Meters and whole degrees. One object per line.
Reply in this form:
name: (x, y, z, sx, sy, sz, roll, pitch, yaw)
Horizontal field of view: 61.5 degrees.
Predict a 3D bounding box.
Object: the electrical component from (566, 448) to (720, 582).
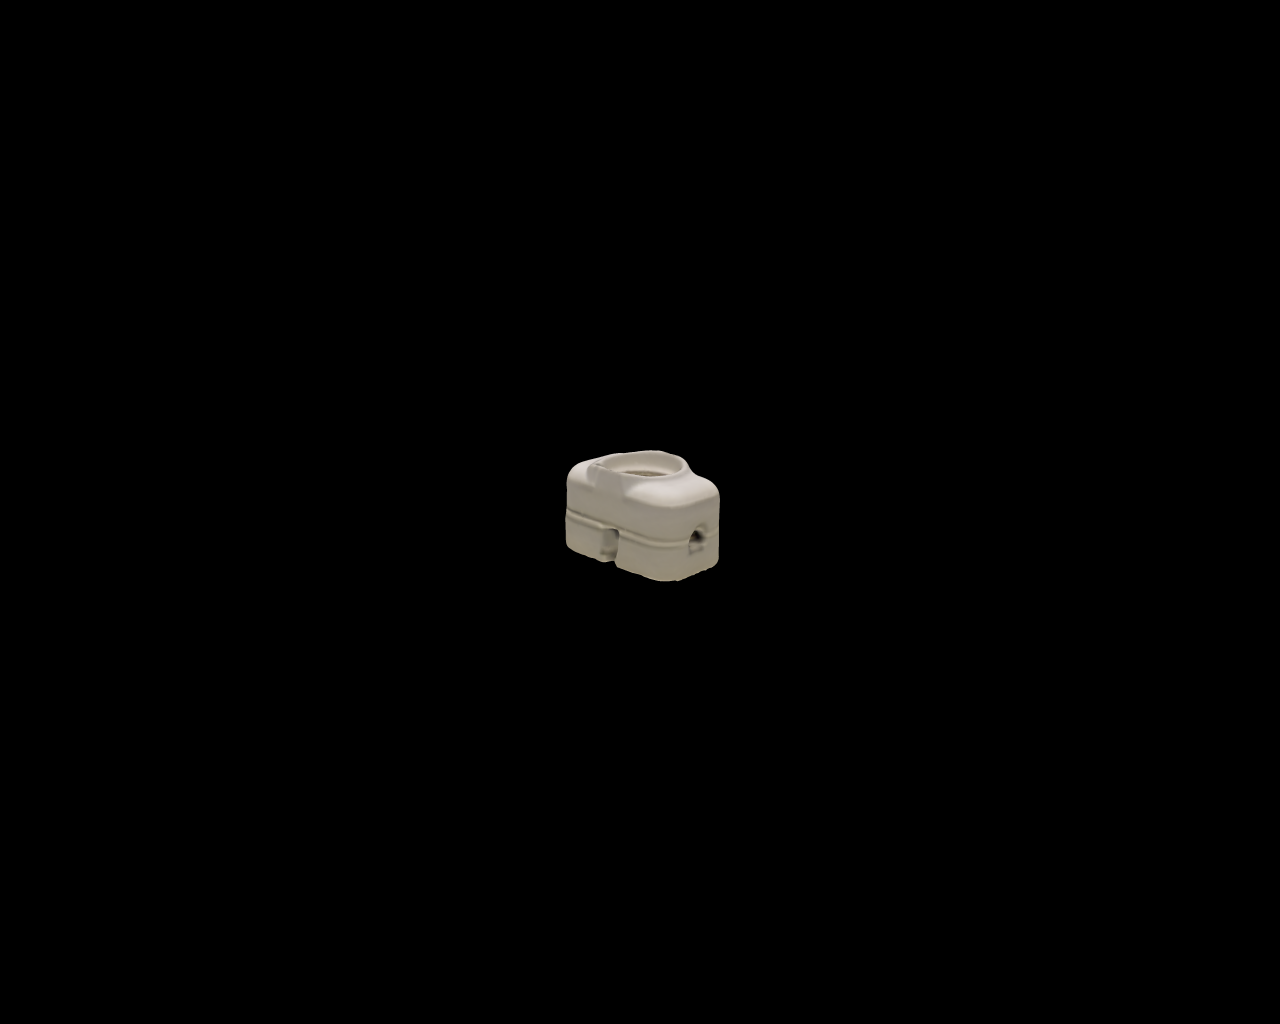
electrical component: (0.001, -0.003, 0.650, 0.054, 0.059, 0.095, -18, 26, -41)
